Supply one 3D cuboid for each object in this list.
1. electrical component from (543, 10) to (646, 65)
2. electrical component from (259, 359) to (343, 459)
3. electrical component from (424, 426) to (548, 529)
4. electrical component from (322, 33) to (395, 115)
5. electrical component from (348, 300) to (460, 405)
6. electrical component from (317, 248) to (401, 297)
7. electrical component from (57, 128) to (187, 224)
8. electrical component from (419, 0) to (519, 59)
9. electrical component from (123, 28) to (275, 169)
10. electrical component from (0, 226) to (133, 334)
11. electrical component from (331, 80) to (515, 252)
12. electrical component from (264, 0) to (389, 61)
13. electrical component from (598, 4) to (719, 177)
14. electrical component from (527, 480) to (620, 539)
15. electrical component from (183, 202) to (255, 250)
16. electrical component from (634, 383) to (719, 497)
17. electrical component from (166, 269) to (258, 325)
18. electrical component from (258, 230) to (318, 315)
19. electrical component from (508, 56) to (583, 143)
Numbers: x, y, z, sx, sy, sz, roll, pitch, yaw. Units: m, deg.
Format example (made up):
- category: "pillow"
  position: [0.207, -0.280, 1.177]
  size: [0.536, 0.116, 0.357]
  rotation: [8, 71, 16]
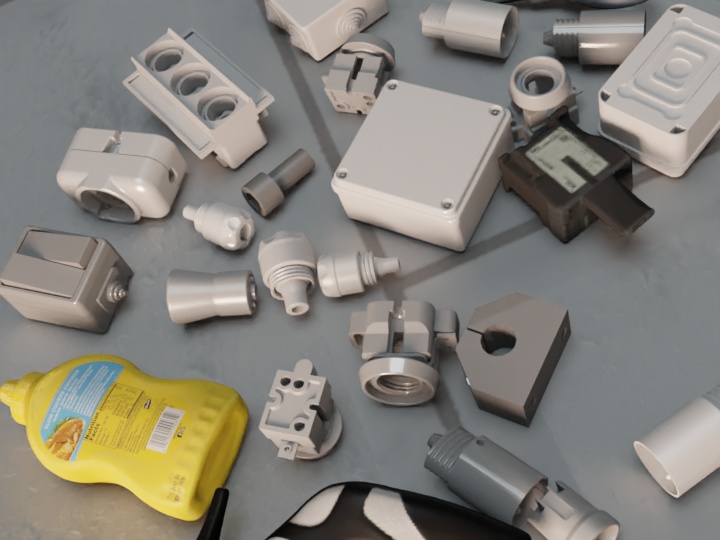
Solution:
- category: "electrical component"
  position: [0.189, -0.188, 0.872]
  size: [0.081, 0.043, 0.043]
  rotation: [3, 61, 17]
- category: "electrical component"
  position: [-0.040, 0.104, 0.756]
  size: [0.048, 0.055, 0.066]
  rotation: [8, 63, 19]
- category: "electrical component"
  position: [0.079, 0.133, 0.714]
  size: [0.081, 0.043, 0.043]
  rotation: [31, 72, 28]
- category: "electrical component"
  position: [0.002, -0.165, 0.909]
  size: [0.066, 0.048, 0.055]
  rotation: [9, 71, 20]
- category: "electrical component"
  position: [0.030, 0.060, 0.762]
  size: [0.078, 0.058, 0.057]
  rotation: [-2, 57, 13]
- category: "electrical component"
  position: [0.000, 0.000, 0.819]
  size: [0.061, 0.035, 0.035]
  rotation: [-9, 58, 7]
- category: "electrical component"
  position: [-0.202, -0.079, 0.908]
  size: [0.095, 0.053, 0.059]
  rotation: [8, 63, 19]
- category: "electrical component"
  position: [0.089, -0.208, 0.911]
  size: [0.081, 0.043, 0.043]
  rotation: [16, 66, 23]
- category: "electrical component"
  position: [-0.136, -0.145, 0.923]
  size: [0.079, 0.063, 0.121]
  rotation: [-41, 59, -10]
- category: "electrical component"
  position: [-0.232, 0.007, 0.861]
  size: [0.096, 0.061, 0.061]
  rotation: [10, 63, 20]
- category: "electrical component"
  position: [0.051, -0.083, 0.840]
  size: [0.109, 0.056, 0.108]
  rotation: [18, 67, 24]
- category: "electrical component"
  position: [-0.033, -0.245, 0.962]
  size: [0.100, 0.048, 0.099]
  rotation: [-37, 58, -8]
- category: "electrical component"
  position: [0.242, -0.136, 0.819]
  size: [0.078, 0.057, 0.113]
  rotation: [33, 73, 29]
- category: "electrical component"
  position: [0.135, 0.162, 0.685]
  size: [0.040, 0.040, 0.046]
  rotation: [-43, 53, -11]
- category: "electrical component"
  position: [-0.117, -0.039, 0.873]
  size: [0.061, 0.035, 0.035]
  rotation: [20, 68, 28]
- category: "electrical component"
  position: [0.223, 0.105, 0.692]
  size: [0.081, 0.043, 0.043]
  rotation: [-34, 58, -7]
- category: "electrical component"
  position: [-0.112, 0.019, 0.835]
  size: [0.065, 0.044, 0.044]
  rotation: [-4, 59, 7]
- category: "electrical component"
  position: [-0.053, 0.004, 0.825]
  size: [0.043, 0.043, 0.062]
  rotation: [-17, 59, 5]
- category: "electrical component"
  position: [0.143, -0.135, 0.846]
  size: [0.066, 0.055, 0.048]
  rotation: [-28, 57, -2]
